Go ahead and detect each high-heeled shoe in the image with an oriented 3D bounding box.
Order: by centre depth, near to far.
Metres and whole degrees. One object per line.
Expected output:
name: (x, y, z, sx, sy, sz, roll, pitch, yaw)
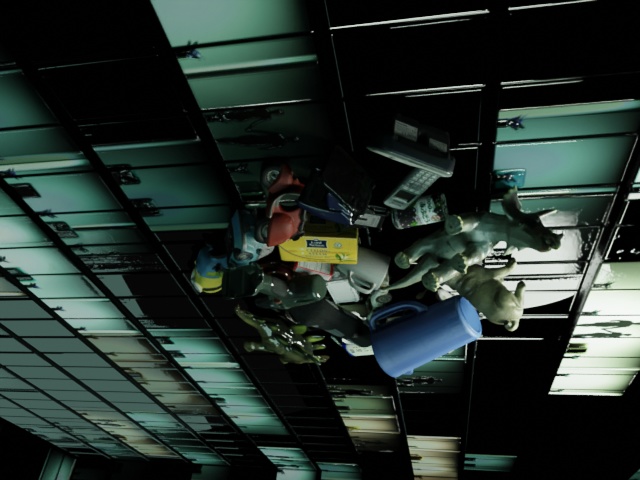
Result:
high-heeled shoe: (0.029, 0.195, 1.370, 0.249, 0.086, 0.145, 30, -176, 22)

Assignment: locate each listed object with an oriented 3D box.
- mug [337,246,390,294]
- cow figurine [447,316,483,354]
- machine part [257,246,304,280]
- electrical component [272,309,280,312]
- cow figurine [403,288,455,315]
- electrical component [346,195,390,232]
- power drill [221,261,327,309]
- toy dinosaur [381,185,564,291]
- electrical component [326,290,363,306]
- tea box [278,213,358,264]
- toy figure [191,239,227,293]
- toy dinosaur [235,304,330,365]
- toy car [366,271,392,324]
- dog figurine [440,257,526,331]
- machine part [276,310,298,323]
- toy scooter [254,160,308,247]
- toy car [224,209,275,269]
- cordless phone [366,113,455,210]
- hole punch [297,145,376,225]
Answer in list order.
mug: (0.090, 0.065, 1.206, 0.107, 0.109, 0.080, 24, 148, 0)
cow figurine: (0.348, 0.240, 1.417, 0.127, 0.085, 0.194, 13, 142, 1)
machine part: (-0.101, 0.079, 1.291, 0.179, 0.056, 0.179, 3, 145, 2)
electrical component: (-0.086, 0.158, 1.405, 0.102, 0.045, 0.078, 7, 146, 0)
cow figurine: (0.258, 0.175, 1.355, 0.098, 0.068, 0.167, 31, 134, -21)
electrical component: (0.076, -0.062, 1.076, 0.119, 0.048, 0.074, 11, 143, -9)
power drill: (-0.118, 0.112, 1.190, 0.232, 0.086, 0.207, -12, 153, 36)
toy dinosaur: (0.284, 0.008, 1.075, 0.192, 0.131, 0.405, -19, 174, -30)
electrical component: (0.063, 0.144, 1.381, 0.094, 0.021, 0.063, -6, 142, 17)
tea box: (-0.002, -0.003, 1.151, 0.170, 0.068, 0.098, 2, 145, 7)
toy figure: (-0.255, 0.067, 1.279, 0.089, 0.082, 0.180, 19, 140, -13)
toy dinosaur: (-0.104, 0.265, 1.470, 0.199, 0.105, 0.470, -6, 153, 39)
toy car: (0.143, 0.144, 1.325, 0.056, 0.073, 0.201, 4, 144, 2)
dog figurine: (0.334, 0.113, 1.178, 0.191, 0.172, 0.121, 3, 134, -7)
machine part: (-0.051, 0.207, 1.470, 0.139, 0.039, 0.084, -17, 130, 43)
toy scooter: (-0.056, -0.065, 1.052, 0.135, 0.075, 0.183, 5, 118, -12)
toy car: (-0.148, 0.004, 1.159, 0.103, 0.109, 0.161, -3, 156, -17)
cordless phone: (0.137, -0.124, 0.955, 0.146, 0.089, 0.184, 17, 147, -15)
hole punch: (0.029, -0.090, 0.980, 0.115, 0.142, 0.092, 39, 133, -17)
